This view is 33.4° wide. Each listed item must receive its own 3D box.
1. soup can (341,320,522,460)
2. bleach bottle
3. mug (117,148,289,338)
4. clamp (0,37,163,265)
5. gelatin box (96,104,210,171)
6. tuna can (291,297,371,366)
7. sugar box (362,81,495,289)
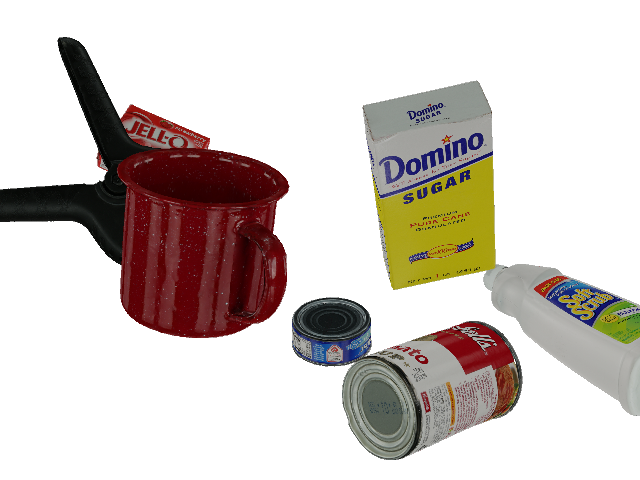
[{"bbox_3d":[0.072,0.096,0.688,0.102,0.068,0.069,-13,8,-41],"label":"soup can"},{"bbox_3d":[0.244,0.079,1.040,0.102,0.068,0.251,-17,26,-27],"label":"bleach bottle"},{"bbox_3d":[-0.060,0.006,0.585,0.093,0.081,0.117,-14,31,-44],"label":"mug"},{"bbox_3d":[-0.147,-0.049,0.780,0.210,0.164,0.036,24,-19,-2],"label":"clamp"},{"bbox_3d":[-0.163,-0.087,1.044,0.089,0.073,0.030,24,-42,0],"label":"gelatin box"},{"bbox_3d":[0.012,0.096,1.135,0.086,0.034,0.086,-1,29,0],"label":"tuna can"},{"bbox_3d":[0.090,-0.039,0.850,0.093,0.048,0.176,-13,-41,0],"label":"sugar box"}]
